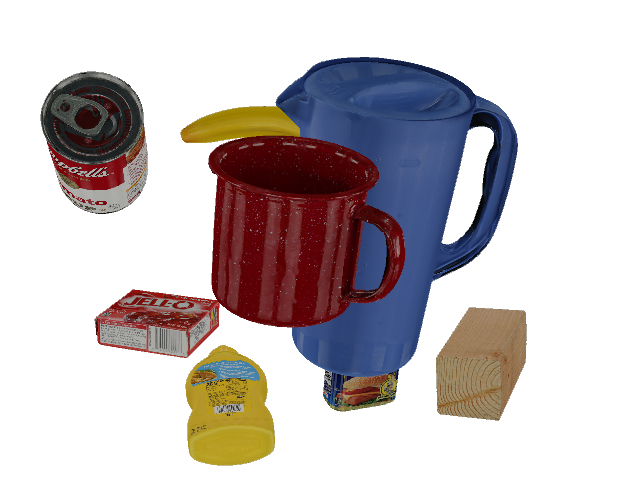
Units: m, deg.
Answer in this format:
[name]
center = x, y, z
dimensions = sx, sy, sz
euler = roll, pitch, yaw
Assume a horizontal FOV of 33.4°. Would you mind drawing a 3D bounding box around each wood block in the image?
[wood block]
center = 0.236, 0.174, 1.546
dimensions = 0.091, 0.090, 0.205
euler = 3, 17, 20

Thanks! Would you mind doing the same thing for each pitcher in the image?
[pitcher]
center = 0.051, -0.015, 0.856
dimensions = 0.149, 0.243, 0.144
euler = 27, 35, 33

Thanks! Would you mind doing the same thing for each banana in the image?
[banana]
center = -0.067, -0.133, 1.268
dimensions = 0.198, 0.037, 0.069
euler = 8, 40, 18

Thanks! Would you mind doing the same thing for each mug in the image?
[mug]
center = -0.007, -0.002, 0.587
dimensions = 0.117, 0.081, 0.093
euler = 17, 26, 22

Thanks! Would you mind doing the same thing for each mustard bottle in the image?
[mustard bottle]
center = -0.109, 0.181, 1.249
dimensions = 0.096, 0.058, 0.191
euler = -5, 29, -6

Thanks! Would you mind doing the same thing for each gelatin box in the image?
[gelatin box]
center = -0.144, 0.072, 0.948
dimensions = 0.089, 0.030, 0.073
euler = 7, 19, 16

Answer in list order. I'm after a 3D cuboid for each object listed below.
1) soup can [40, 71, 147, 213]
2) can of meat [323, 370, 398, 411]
[soup can]
center = -0.158, -0.067, 0.759
dimensions = 0.068, 0.068, 0.102
euler = 0, -19, -7
[can of meat]
center = 0.055, 0.172, 1.406
dimensions = 0.102, 0.084, 0.057
euler = -5, 25, -22
